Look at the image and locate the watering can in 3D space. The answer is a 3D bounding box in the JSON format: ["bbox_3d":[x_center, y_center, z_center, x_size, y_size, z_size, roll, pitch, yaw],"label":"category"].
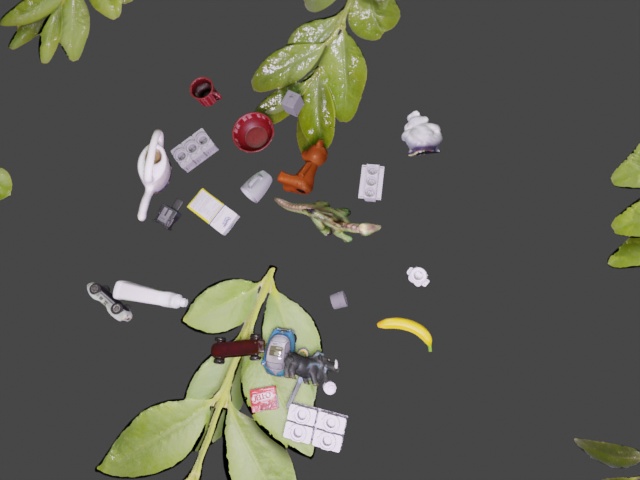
[{"bbox_3d":[-0.608,-0.223,1.863,0.104,0.222,0.351,8,78,-8],"label":"watering can"}]

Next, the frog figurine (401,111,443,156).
[{"bbox_3d":[0.356,-0.382,1.812,0.137,0.123,0.160,-9,88,26],"label":"frog figurine"}]

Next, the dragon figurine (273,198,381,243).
[{"bbox_3d":[0.005,-0.087,1.732,0.411,0.241,0.123,17,86,10],"label":"dragon figurine"}]
